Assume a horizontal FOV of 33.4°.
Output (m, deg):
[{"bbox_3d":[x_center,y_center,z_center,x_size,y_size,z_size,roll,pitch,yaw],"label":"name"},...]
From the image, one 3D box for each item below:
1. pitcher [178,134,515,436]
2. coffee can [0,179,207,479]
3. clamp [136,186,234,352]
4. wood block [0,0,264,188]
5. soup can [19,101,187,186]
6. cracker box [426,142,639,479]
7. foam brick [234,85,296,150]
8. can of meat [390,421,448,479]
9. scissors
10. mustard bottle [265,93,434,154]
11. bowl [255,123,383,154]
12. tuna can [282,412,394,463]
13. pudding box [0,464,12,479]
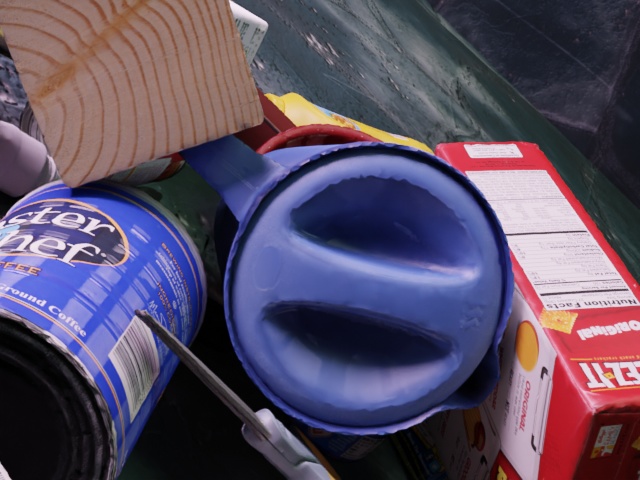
[{"bbox_3d":[-0.004,0.001,0.583,0.243,0.145,0.149,-144,-132,-77],"label":"pitcher"},{"bbox_3d":[-0.110,0.044,0.426,0.103,0.103,0.140,43,20,-9],"label":"coffee can"},{"bbox_3d":[-0.104,0.019,0.589,0.120,0.039,0.171,46,18,12],"label":"clamp"},{"bbox_3d":[-0.097,-0.114,0.520,0.206,0.091,0.090,-117,-171,-63],"label":"wood block"},{"bbox_3d":[-0.129,-0.065,0.658,0.068,0.069,0.102,49,20,8],"label":"soup can"},{"bbox_3d":[0.112,0.071,0.570,0.072,0.164,0.214,-4,37,-13],"label":"cracker box"},{"bbox_3d":[-0.064,-0.095,0.876,0.078,0.051,0.053,44,18,-8],"label":"foam brick"},{"bbox_3d":[0.093,0.118,0.728,0.057,0.084,0.102,26,27,-45],"label":"can of meat"},{"bbox_3d":[-0.025,0.081,0.467,0.201,0.016,0.096,51,-5,-27],"label":"scissors"},{"bbox_3d":[0.010,-0.090,0.973,0.191,0.058,0.096,18,8,-31],"label":"mustard bottle"},{"bbox_3d":[0.010,-0.003,0.777,0.162,0.055,0.162,10,59,-18],"label":"bowl"},{"bbox_3d":[0.009,0.097,0.672,0.086,0.034,0.086,40,20,-18],"label":"tuna can"},{"bbox_3d":[-0.145,0.073,0.315,0.113,0.090,0.039,52,23,14],"label":"pudding box"}]
